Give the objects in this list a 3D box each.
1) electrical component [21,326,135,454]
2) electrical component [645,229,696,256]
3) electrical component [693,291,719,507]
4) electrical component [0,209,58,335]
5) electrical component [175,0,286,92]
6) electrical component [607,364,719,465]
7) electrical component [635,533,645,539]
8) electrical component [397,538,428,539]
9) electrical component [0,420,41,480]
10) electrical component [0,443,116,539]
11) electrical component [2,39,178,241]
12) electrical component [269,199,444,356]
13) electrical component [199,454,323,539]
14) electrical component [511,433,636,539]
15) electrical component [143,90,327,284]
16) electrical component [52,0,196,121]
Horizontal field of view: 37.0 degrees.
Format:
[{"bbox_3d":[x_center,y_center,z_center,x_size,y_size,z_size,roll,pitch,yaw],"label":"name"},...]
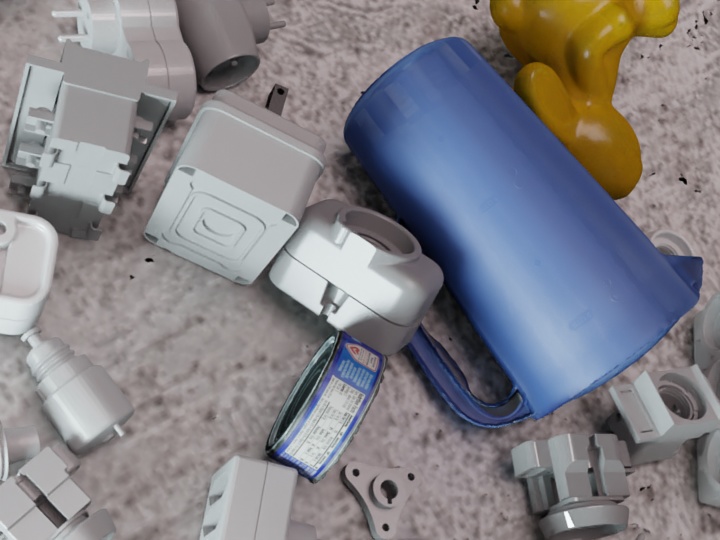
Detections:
[{"bbox_3d":[-0.159,0.065,0.595,0.040,0.040,0.078,-35,84,-33],"label":"electrical component"},{"bbox_3d":[0.213,0.000,0.789,0.066,0.055,0.048,32,57,-8],"label":"electrical component"},{"bbox_3d":[0.284,0.088,0.760,0.062,0.089,0.150,17,60,-17],"label":"electrical component"},{"bbox_3d":[-0.219,-0.001,0.586,0.095,0.059,0.053,11,62,-20],"label":"electrical component"},{"bbox_3d":[-0.088,-0.170,0.736,0.079,0.044,0.077,-19,76,-31],"label":"electrical component"},{"bbox_3d":[0.205,0.100,0.732,0.081,0.063,0.042,-3,53,-26],"label":"electrical component"},{"bbox_3d":[0.168,0.202,0.680,0.077,0.043,0.079,45,56,0],"label":"electrical component"},{"bbox_3d":[0.044,0.207,0.622,0.099,0.064,0.099,5,79,-24],"label":"electrical component"},{"bbox_3d":[-0.199,0.095,0.560,0.062,0.043,0.043,-7,70,-29],"label":"electrical component"},{"bbox_3d":[-0.161,0.131,0.560,0.055,0.048,0.066,43,56,8],"label":"electrical component"},{"bbox_3d":[-0.158,-0.067,0.609,0.079,0.121,0.063,12,65,-20],"label":"electrical component"},{"bbox_3d":[0.000,0.000,0.667,0.095,0.059,0.054,34,24,12],"label":"electrical component"},{"bbox_3d":[-0.048,0.156,0.599,0.076,0.047,0.083,18,60,-17],"label":"electrical component"},{"bbox_3d":[0.140,0.140,0.688,0.078,0.058,0.057,4,62,-23],"label":"electrical component"},{"bbox_3d":[-0.076,-0.047,0.644,0.078,0.113,0.057,26,61,-12],"label":"electrical component"},{"bbox_3d":[-0.160,-0.158,0.693,0.074,0.052,0.138,-8,70,-28],"label":"electrical component"}]
